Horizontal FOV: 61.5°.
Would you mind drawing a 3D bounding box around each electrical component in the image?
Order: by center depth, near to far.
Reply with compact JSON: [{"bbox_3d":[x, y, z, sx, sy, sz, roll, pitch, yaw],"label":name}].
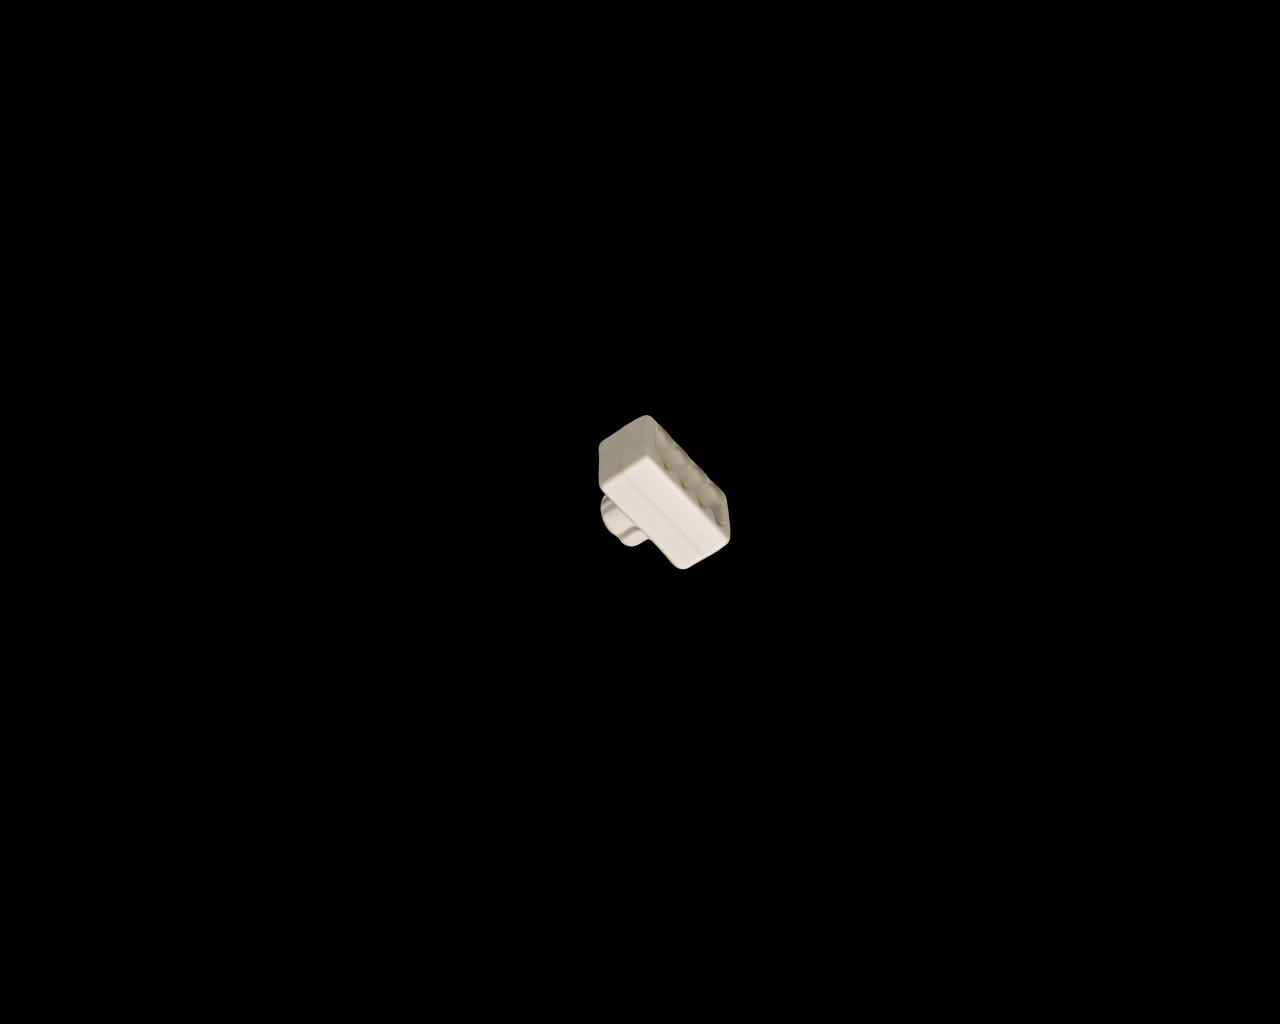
[{"bbox_3d":[0.001,-0.003,0.650,0.075,0.083,0.047,-32,32,22],"label":"electrical component"}]
